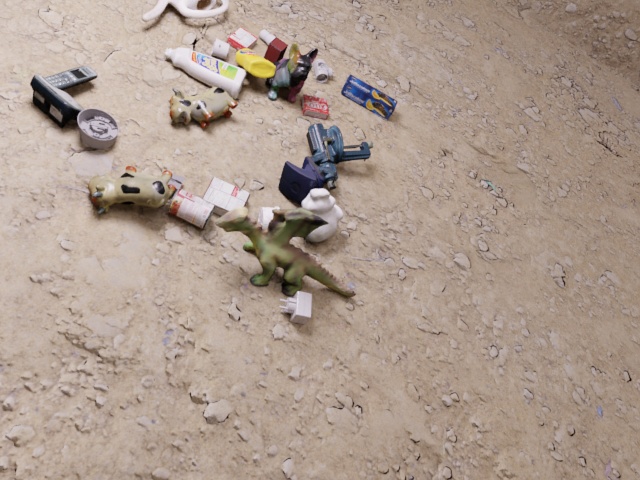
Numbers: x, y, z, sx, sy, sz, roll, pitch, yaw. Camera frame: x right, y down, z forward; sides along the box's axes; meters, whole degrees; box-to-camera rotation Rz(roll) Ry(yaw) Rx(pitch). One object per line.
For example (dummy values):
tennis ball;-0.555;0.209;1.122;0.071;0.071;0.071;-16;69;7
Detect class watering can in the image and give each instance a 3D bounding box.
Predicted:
watering can;-0.475;-0.822;1.731;0.352;0.102;0.226;-26;71;-37

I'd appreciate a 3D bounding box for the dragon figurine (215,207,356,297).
dragon figurine;-0.059;0.020;1.266;0.409;0.237;0.125;16;48;-13

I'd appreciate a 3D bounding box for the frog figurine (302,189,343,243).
frog figurine;0.004;-0.071;1.405;0.138;0.156;0.125;-3;61;-28
